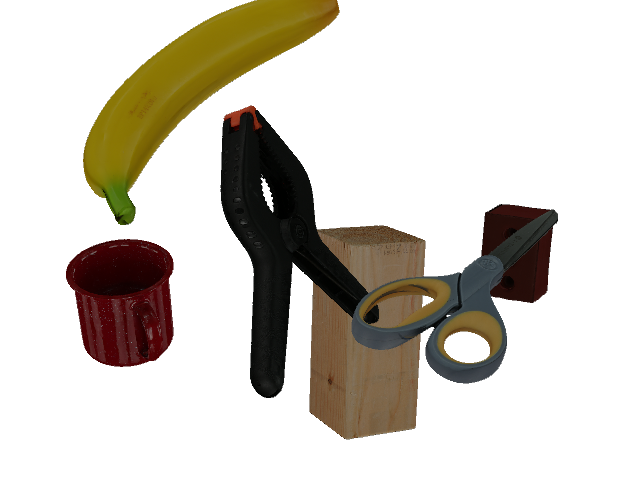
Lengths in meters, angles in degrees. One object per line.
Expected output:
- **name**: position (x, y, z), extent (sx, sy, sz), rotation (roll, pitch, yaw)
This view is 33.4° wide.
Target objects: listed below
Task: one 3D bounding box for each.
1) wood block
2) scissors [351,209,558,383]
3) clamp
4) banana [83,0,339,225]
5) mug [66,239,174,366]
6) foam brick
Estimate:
- **wood block**: position (0.048, 0.094, 1.139), extent (0.090, 0.206, 0.091), rotation (-4, 13, -27)
- **scissors**: position (0.109, 0.031, 0.646), extent (0.201, 0.016, 0.096), rotation (-20, 43, -33)
- **clamp**: position (-0.023, -0.001, 0.824), extent (0.036, 0.210, 0.164), rotation (-14, 2, 35)
- **banana**: position (-0.069, -0.082, 0.588), extent (0.070, 0.197, 0.037), rotation (28, -30, 20)
- **mug**: position (-0.167, 0.063, 0.937), extent (0.093, 0.081, 0.117), rotation (-20, 37, -28)
- **foam brick**: position (0.175, 0.011, 0.954), extent (0.053, 0.078, 0.051), rotation (8, 16, 24)
